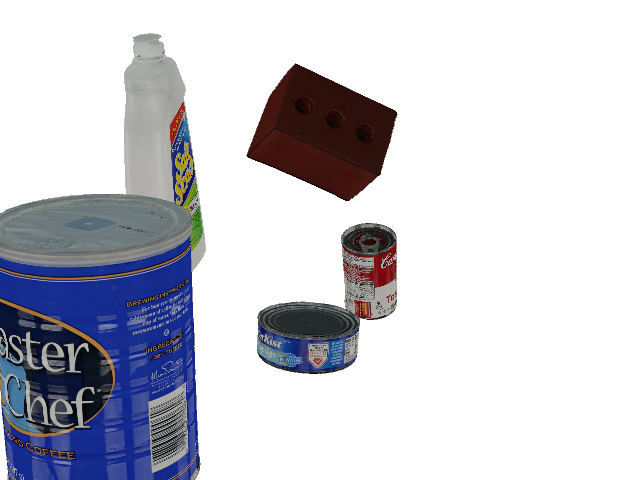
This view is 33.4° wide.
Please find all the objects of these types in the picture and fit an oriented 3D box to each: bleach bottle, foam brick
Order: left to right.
[{"bbox_3d":[-0.170,-0.086,1.110,0.068,0.251,0.102,5,26,15],"label":"bleach bottle"},{"bbox_3d":[0.001,-0.070,0.702,0.078,0.053,0.051,23,-24,-14],"label":"foam brick"}]

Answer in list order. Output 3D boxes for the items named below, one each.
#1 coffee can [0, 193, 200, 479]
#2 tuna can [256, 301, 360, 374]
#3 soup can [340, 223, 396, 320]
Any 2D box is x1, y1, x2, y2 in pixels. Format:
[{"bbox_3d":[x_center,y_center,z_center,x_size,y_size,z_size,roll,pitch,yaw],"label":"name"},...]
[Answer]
[{"bbox_3d":[-0.115,0.056,0.551,0.103,0.140,0.103,0,18,0],"label":"coffee can"},{"bbox_3d":[-0.011,0.080,0.891,0.086,0.034,0.086,3,15,-1],"label":"tuna can"},{"bbox_3d":[0.061,0.039,1.322,0.068,0.102,0.068,-2,33,1],"label":"soup can"}]
